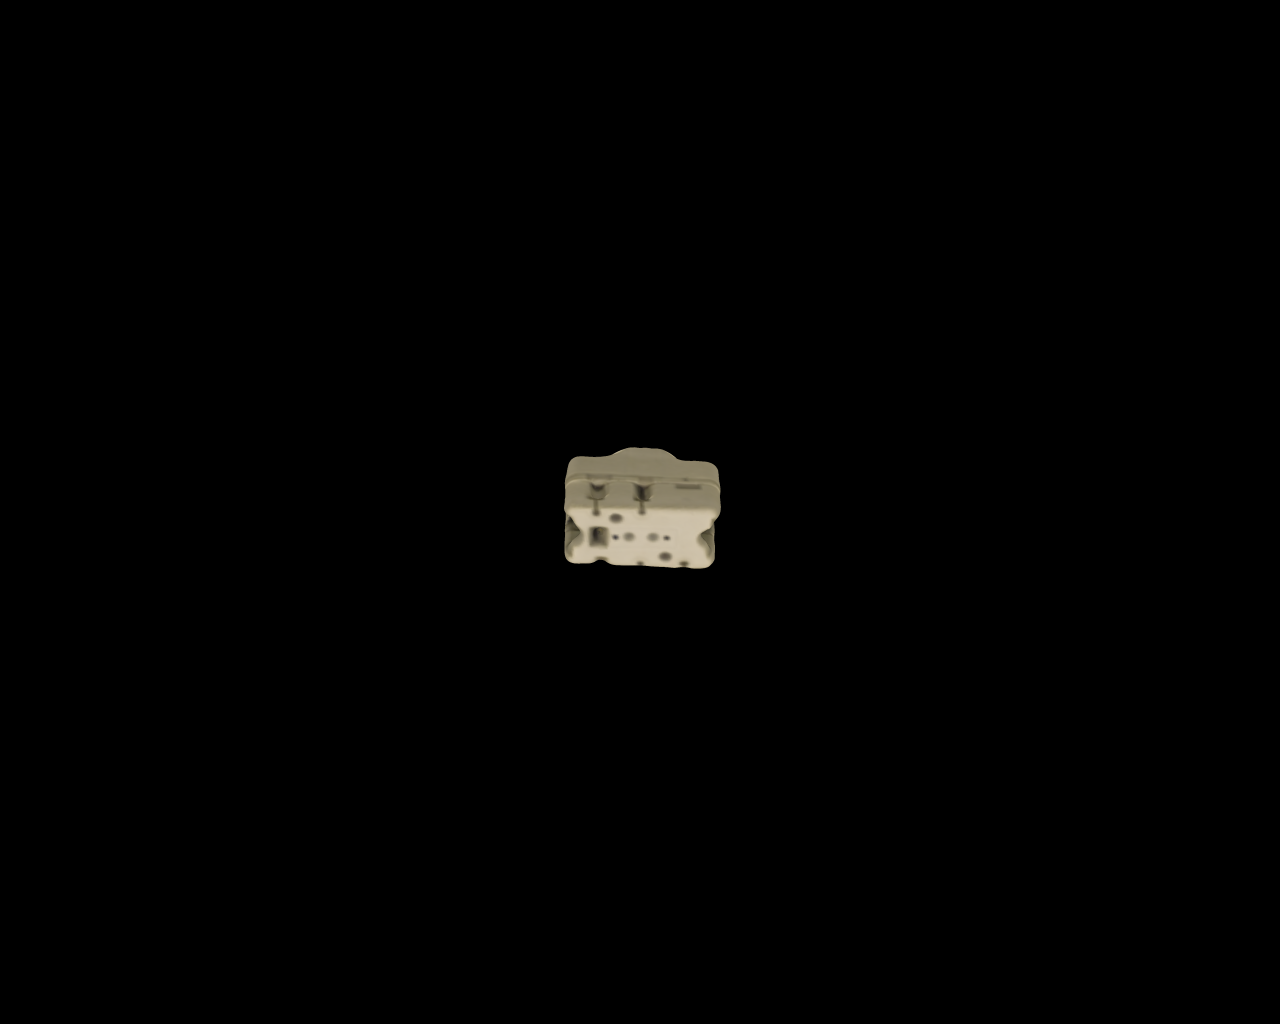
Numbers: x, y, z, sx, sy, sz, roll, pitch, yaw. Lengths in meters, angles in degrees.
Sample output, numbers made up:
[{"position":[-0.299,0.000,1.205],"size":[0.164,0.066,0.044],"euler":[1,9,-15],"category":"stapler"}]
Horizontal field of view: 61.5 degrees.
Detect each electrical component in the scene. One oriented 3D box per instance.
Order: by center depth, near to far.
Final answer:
[{"position":[0.001,-0.003,0.650],"size":[0.089,0.050,0.056],"euler":[2,40,-2],"category":"electrical component"}]
